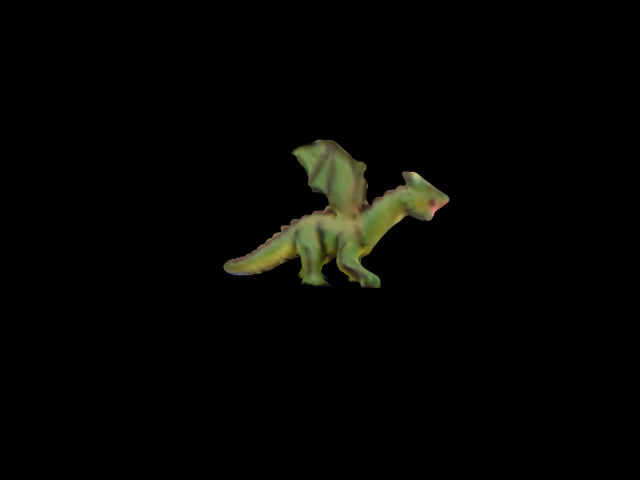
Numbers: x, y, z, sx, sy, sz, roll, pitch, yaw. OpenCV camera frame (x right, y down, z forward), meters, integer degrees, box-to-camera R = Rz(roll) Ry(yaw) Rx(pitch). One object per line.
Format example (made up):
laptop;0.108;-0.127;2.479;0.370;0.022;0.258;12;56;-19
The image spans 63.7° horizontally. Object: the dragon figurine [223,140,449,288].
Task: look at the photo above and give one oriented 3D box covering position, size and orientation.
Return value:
dragon figurine;0.003;-0.043;0.850;0.410;0.242;0.123;2;5;24
